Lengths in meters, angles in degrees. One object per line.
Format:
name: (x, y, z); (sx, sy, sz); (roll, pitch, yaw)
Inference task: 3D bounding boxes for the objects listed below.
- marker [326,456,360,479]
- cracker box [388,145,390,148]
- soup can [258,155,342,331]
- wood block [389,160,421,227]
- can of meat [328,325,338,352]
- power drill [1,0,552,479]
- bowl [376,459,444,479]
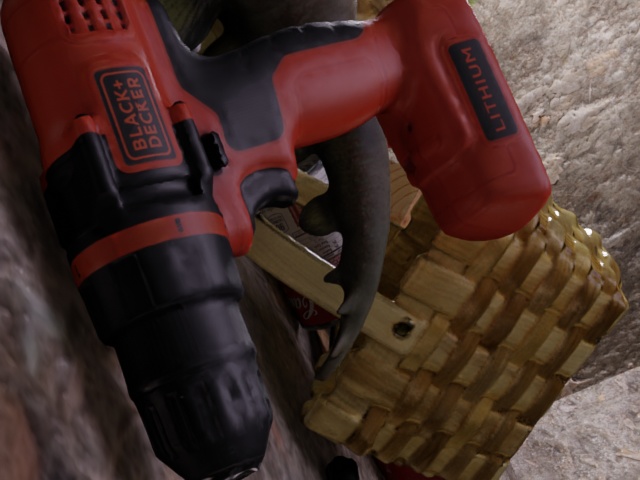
marker: (0.022, 0.163, 0.567); (0.121, 0.020, 0.020); (-106, 169, -52)
cracker box: (0.015, -0.146, 0.874); (0.214, 0.164, 0.072); (-118, -146, -57)
soup can: (-0.005, 0.001, 0.725); (0.068, 0.068, 0.102); (-91, 156, -73)
wood block: (0.050, 0.011, 0.890); (0.091, 0.090, 0.206); (24, -13, 24)
can of meat: (0.055, 0.068, 0.752); (0.084, 0.102, 0.057); (-84, 157, -57)
power drill: (-0.005, -0.021, 0.388); (0.057, 0.187, 0.184); (-36, -109, 53)
bowl: (0.069, 0.146, 0.840); (0.162, 0.055, 0.162); (-25, 90, -83)
